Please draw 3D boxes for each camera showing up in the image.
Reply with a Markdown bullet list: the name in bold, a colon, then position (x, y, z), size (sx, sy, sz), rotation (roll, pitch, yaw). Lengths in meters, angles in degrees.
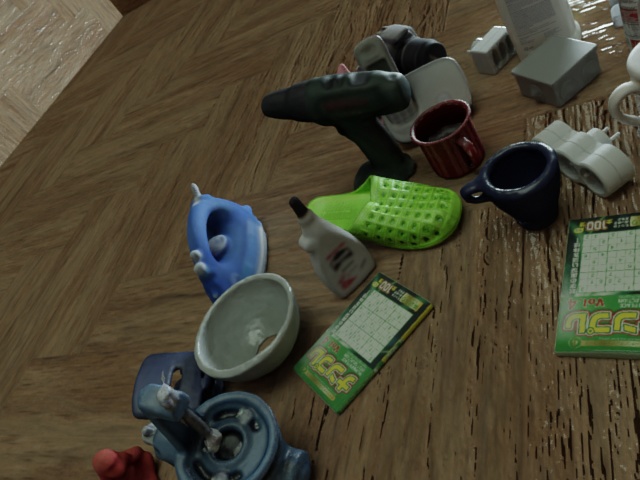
- **camera**: position (0.153, -0.335, 1.059), size (0.143, 0.101, 0.136), rotation (-47, 37, -10)

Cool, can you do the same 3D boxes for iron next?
- **iron**: position (-0.169, 0.019, 0.934), size (0.118, 0.142, 0.258), rotation (-29, 38, 14)

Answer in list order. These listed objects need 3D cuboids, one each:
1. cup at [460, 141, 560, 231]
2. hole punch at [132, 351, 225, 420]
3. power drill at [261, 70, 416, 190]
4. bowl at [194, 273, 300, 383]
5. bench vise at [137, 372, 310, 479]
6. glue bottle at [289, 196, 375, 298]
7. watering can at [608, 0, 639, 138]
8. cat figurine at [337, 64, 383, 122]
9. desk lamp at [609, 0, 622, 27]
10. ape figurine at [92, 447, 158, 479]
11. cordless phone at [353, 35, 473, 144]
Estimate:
- **cup**: position (0.239, -0.052, 0.696), size (0.117, 0.095, 0.091), rotation (-20, 41, 24)
- **hole punch**: position (-0.196, 0.206, 0.805), size (0.101, 0.091, 0.108), rotation (-25, 39, 19)
- **power drill**: position (0.048, -0.168, 0.885), size (0.228, 0.209, 0.075), rotation (-11, 45, 33)
- **bowl**: position (-0.089, 0.133, 0.803), size (0.167, 0.075, 0.167), rotation (-23, 40, 21)
- **bench vise**: position (-0.143, 0.225, 0.631), size (0.207, 0.220, 0.121), rotation (-21, 40, 23)
- **glue bottle**: position (0.007, 0.003, 0.772), size (0.078, 0.174, 0.037), rotation (-48, 37, -10)
- **watering can**: position (0.400, -0.200, 0.628), size (0.173, 0.195, 0.100), rotation (-44, 37, -6)
- **cat figurine**: position (0.072, -0.269, 1.046), size (0.127, 0.118, 0.067), rotation (0, 52, 40)
- **desk lamp**: position (0.487, -0.435, 0.781), size (0.202, 0.214, 0.118), rotation (-13, 44, 31)
- **ape figurine**: position (-0.260, 0.307, 0.754), size (0.076, 0.092, 0.078), rotation (-11, 45, 33)
- **cordless phone**: position (0.147, -0.258, 0.913), size (0.147, 0.186, 0.094), rotation (-27, 38, 16)
